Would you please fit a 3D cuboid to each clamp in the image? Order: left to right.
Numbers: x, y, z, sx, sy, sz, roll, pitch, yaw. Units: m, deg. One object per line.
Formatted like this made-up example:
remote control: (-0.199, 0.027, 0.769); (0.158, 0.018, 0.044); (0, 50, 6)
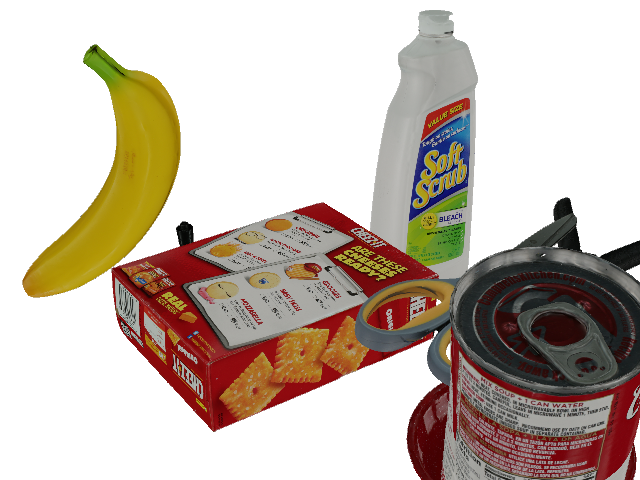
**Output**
clamp: (0.263, 0.022, 1.097); (0.120, 0.039, 0.171); (28, 51, 32)

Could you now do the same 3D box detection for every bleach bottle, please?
bleach bottle: (0.093, -0.082, 0.979); (0.102, 0.251, 0.068); (-10, 24, -26)

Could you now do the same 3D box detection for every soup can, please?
soup can: (0.077, 0.063, 0.378); (0.068, 0.102, 0.068); (-1, 39, 1)

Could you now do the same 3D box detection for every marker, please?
marker: (-0.148, 0.033, 1.206); (0.020, 0.121, 0.020); (-2, 31, 1)

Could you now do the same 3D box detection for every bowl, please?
bowl: (0.143, 0.164, 0.776); (0.162, 0.055, 0.162); (-1, 35, 0)

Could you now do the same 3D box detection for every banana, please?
banana: (-0.127, -0.031, 0.642); (0.069, 0.198, 0.037); (19, 38, -10)

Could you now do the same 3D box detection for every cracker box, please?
cracker box: (-0.038, 0.054, 0.869); (0.213, 0.072, 0.164); (-18, 34, -30)

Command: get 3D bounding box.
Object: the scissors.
scissors: (0.113, 0.034, 0.639); (0.201, 0.016, 0.096); (-18, 43, -30)
